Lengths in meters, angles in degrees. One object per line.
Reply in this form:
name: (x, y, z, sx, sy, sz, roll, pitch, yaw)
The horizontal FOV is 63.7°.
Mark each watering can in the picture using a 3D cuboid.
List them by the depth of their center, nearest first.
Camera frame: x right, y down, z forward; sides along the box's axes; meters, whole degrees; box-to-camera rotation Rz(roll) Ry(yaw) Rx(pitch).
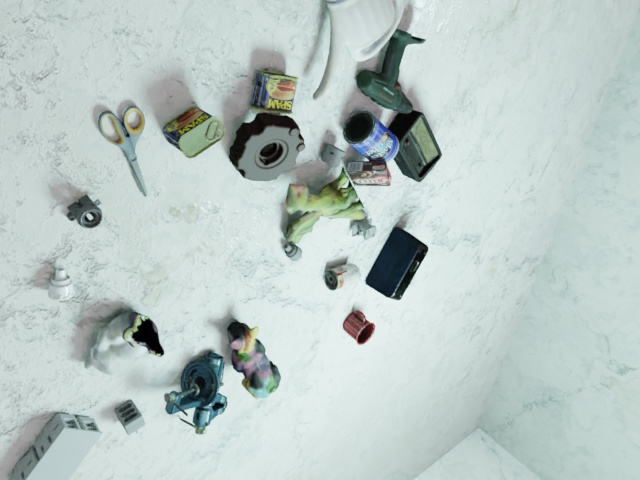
watering can: (0.072, -0.503, 1.197, 0.350, 0.105, 0.220, -48, 139, -10)

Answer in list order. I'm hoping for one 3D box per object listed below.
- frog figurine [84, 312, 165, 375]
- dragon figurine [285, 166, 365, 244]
frog figurine: (-0.455, 0.239, 1.179, 0.158, 0.125, 0.136, -25, 155, 19)
dragon figurine: (0.004, -0.072, 1.436, 0.243, 0.124, 0.404, -32, 156, 2)
